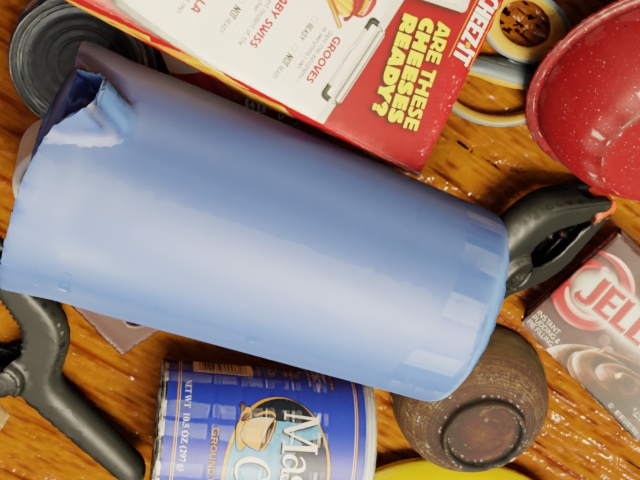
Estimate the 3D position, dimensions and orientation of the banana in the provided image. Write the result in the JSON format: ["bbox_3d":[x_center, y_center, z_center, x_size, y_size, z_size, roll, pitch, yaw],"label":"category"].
[{"bbox_3d":[0.104,0.194,0.789,0.197,0.069,0.037,15,148,-8],"label":"banana"}]

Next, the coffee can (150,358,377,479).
[{"bbox_3d":[-0.041,0.136,0.719,0.140,0.103,0.103,6,118,-9],"label":"coffee can"}]

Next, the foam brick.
[{"bbox_3d":[-0.129,0.021,0.676,0.053,0.051,0.078,-34,116,12],"label":"foam brick"}]

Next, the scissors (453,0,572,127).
[{"bbox_3d":[0.174,-0.105,0.658,0.201,0.016,0.096,2,118,-7],"label":"scissors"}]

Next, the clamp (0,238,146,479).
[{"bbox_3d":[-0.200,0.092,0.714,0.164,0.036,0.210,2,117,-3],"label":"clamp"}]

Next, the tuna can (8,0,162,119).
[{"bbox_3d":[-0.135,-0.106,0.616,0.086,0.034,0.086,-2,119,-4],"label":"tuna can"}]

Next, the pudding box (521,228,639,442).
[{"bbox_3d":[0.206,0.062,0.714,0.113,0.039,0.090,46,109,5],"label":"pudding box"}]

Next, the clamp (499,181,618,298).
[{"bbox_3d":[0.114,0.022,0.693,0.171,0.039,0.120,-25,150,-12],"label":"clamp"}]

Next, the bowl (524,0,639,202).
[{"bbox_3d":[0.205,-0.071,0.624,0.162,0.055,0.162,-2,142,-2],"label":"bowl"}]

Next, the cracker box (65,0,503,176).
[{"bbox_3d":[-0.009,-0.150,0.533,0.213,0.072,0.164,24,94,-34],"label":"cracker box"}]

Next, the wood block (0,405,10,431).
[{"bbox_3d":[-0.304,0.079,0.646,0.090,0.090,0.206,-34,108,20],"label":"wood block"}]

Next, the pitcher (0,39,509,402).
[{"bbox_3d":[-0.034,0.003,0.563,0.242,0.149,0.145,19,105,-8],"label":"pitcher"}]

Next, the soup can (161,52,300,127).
[{"bbox_3d":[-0.055,-0.108,0.604,0.068,0.068,0.102,-18,118,4],"label":"soup can"}]
